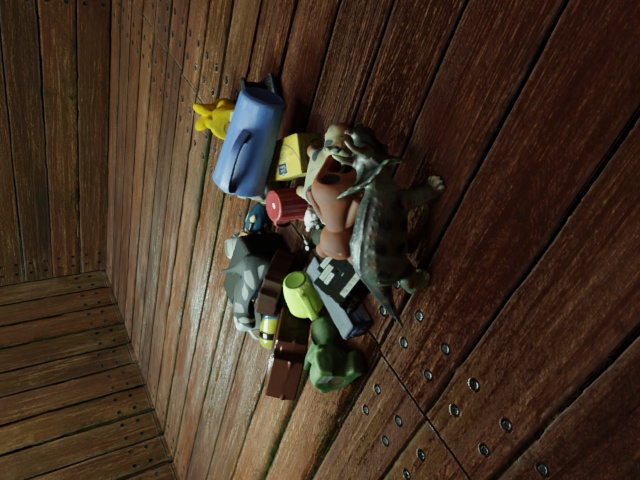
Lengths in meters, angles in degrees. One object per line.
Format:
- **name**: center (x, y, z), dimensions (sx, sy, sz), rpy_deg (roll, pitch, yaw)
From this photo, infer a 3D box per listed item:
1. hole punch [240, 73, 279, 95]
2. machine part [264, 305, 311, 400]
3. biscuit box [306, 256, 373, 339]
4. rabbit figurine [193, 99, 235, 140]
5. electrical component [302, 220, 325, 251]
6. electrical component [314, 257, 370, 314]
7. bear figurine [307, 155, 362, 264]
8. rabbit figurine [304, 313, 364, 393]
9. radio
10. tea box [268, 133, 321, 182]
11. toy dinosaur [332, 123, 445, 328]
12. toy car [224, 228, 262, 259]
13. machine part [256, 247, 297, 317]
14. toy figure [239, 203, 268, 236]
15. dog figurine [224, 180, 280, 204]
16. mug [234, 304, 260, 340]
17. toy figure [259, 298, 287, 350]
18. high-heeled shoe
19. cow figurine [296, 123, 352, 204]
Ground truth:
- **hole punch**: center (-0.153, -0.366, 1.409), dimensions (0.116, 0.092, 0.142), rpy_deg (143, 114, -87)
- **machine part**: center (-0.083, 0.283, 1.361), dimensions (0.201, 0.087, 0.201), rpy_deg (-84, 5, -58)
- **biscuit box**: center (0.043, 0.127, 1.233), dimensions (0.203, 0.059, 0.062), rpy_deg (61, 142, 29)
- **rabbit figurine**: center (-0.284, -0.357, 1.568), dimensions (0.173, 0.162, 0.121), rpy_deg (-111, 17, -51)
- **electrical component**: center (-0.002, -0.004, 1.284), dimensions (0.102, 0.045, 0.078), rpy_deg (-56, 51, 48)
- **electrical component**: center (0.055, 0.077, 1.154), dimensions (0.115, 0.058, 0.134), rpy_deg (-49, 44, 0)
- **bear figurine**: center (0.048, -0.054, 1.084), dimensions (0.120, 0.132, 0.195), rpy_deg (12, 136, 29)
- **rabbit figurine**: center (0.024, 0.265, 1.283), dimensions (0.159, 0.121, 0.170), rpy_deg (111, 156, -49)
- **radio**: center (-0.183, 0.079, 1.511), dimensions (0.073, 0.131, 0.229), rpy_deg (60, 143, 30)
- **tea box**: center (-0.066, -0.200, 1.314), dimensions (0.170, 0.068, 0.098), rpy_deg (-5, 92, 57)
- **toy dinosaur**: center (0.111, -0.004, 0.969), dimensions (0.131, 0.192, 0.404), rpy_deg (20, 114, 57)
- **toy car**: center (-0.234, 0.017, 1.606), dimensions (0.162, 0.103, 0.109), rpy_deg (-8, 90, 56)
- **machine part**: center (-0.110, 0.110, 1.389), dimensions (0.179, 0.056, 0.179), rpy_deg (18, -89, -87)
- **toy figure**: center (-0.192, -0.028, 1.519), dimensions (0.058, 0.064, 0.154), rpy_deg (27, 90, 45)
- **dog figurine**: center (-0.158, -0.199, 1.452), dimensions (0.172, 0.121, 0.190), rpy_deg (16, 89, 13)
- **mug**: center (-0.196, 0.244, 1.601), dimensions (0.081, 0.107, 0.109), rpy_deg (-33, 68, 57)
- **toy figure**: center (-0.133, 0.219, 1.509), dimensions (0.082, 0.089, 0.180), rpy_deg (23, 120, 62)
- **high-heeled shoe**: center (-0.167, 0.137, 1.428), dimensions (0.086, 0.145, 0.248), rpy_deg (-88, -17, -50)
- **cow figurine**: center (0.020, -0.160, 1.166), dimensions (0.127, 0.085, 0.194), rpy_deg (50, 128, 52)
